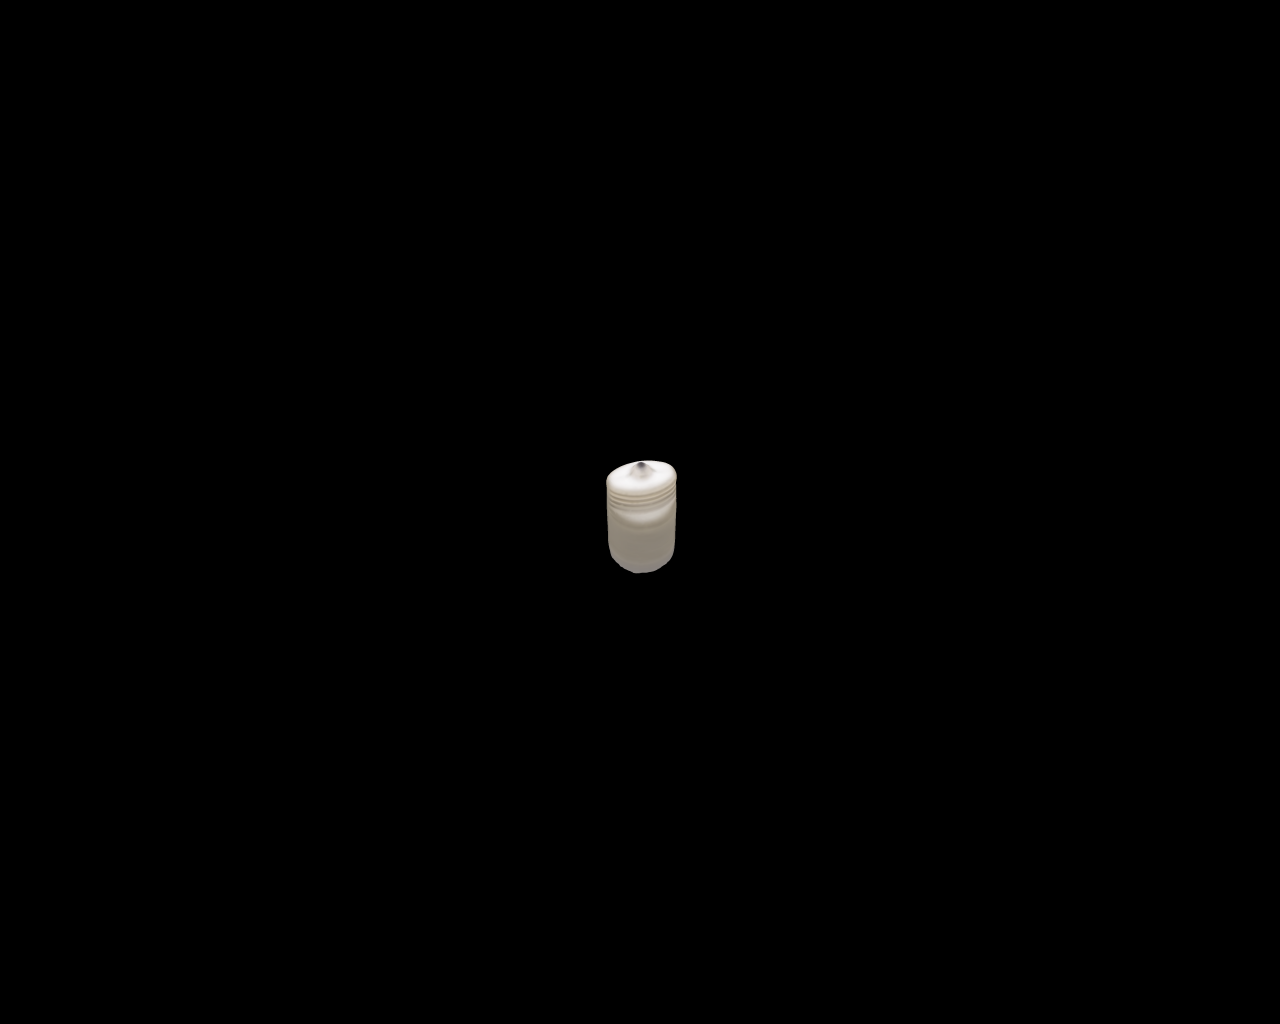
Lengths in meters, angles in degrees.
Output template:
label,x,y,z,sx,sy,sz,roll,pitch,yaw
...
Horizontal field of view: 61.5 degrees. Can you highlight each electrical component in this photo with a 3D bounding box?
label,x,y,z,sx,sy,sz,roll,pitch,yaw
electrical component,0.001,-0.003,0.650,0.043,0.043,0.080,0,-40,0
